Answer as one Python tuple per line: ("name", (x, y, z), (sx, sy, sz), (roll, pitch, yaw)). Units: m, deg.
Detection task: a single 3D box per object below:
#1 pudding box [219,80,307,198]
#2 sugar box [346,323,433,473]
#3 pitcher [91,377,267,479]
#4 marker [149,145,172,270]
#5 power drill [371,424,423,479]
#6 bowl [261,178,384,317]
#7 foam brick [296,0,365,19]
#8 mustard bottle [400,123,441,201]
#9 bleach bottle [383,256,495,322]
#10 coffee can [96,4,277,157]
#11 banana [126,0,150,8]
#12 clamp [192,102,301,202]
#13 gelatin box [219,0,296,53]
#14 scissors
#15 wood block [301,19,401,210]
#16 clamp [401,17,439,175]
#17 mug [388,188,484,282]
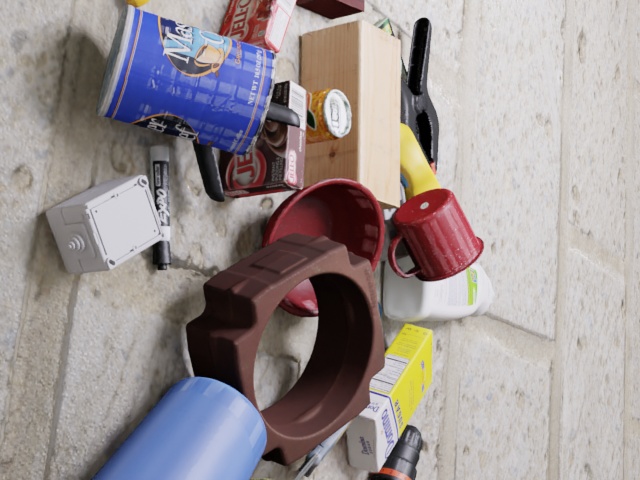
("pudding box", (-0.060, -0.104, 1.120), (0.039, 0.090, 0.113), (24, 66, -53))
("sugar box", (0.088, 0.192, 1.307), (0.176, 0.048, 0.093), (-54, 147, -46))
("pitcher", (-0.144, 0.242, 0.933), (0.145, 0.149, 0.242), (53, 40, -15))
("marker", (-0.155, -0.031, 1.036), (0.020, 0.020, 0.121), (4, 82, -55))
("power drill", (0.117, 0.350, 1.338), (0.187, 0.057, 0.184), (52, 50, -34))
("bowl", (-0.008, 0.001, 1.177), (0.161, 0.055, 0.162), (-16, 119, -32))
("foam brick", (0.012, -0.303, 1.286), (0.078, 0.051, 0.053), (8, 80, -54))
("mustard bottle", (0.107, -0.089, 1.355), (0.058, 0.096, 0.191), (-37, 121, -9))
("bleach bottle", (0.175, 0.071, 1.456), (0.250, 0.068, 0.102), (16, 74, -56))
("coffee can", (-0.122, -0.144, 0.972), (0.140, 0.103, 0.103), (15, 69, -17))
("banana", (-0.133, -0.284, 1.087), (0.197, 0.037, 0.069), (-29, 108, -53))
("clamp", (-0.103, -0.137, 1.051), (0.120, 0.039, 0.171), (-38, 104, -12))
("gelatin box", (-0.069, -0.234, 1.140), (0.030, 0.073, 0.089), (43, 53, -42))
("scissors", (-0.013, 0.241, 1.130), (0.016, 0.096, 0.201), (38, 27, 8))
("wood block", (0.036, -0.142, 1.261), (0.090, 0.091, 0.206), (14, 75, -53))
("clamp", (0.113, -0.182, 1.397), (0.164, 0.036, 0.210), (-21, 105, -52))
("mug", (0.130, -0.002, 1.284), (0.117, 0.093, 0.081), (-35, 113, -12))
